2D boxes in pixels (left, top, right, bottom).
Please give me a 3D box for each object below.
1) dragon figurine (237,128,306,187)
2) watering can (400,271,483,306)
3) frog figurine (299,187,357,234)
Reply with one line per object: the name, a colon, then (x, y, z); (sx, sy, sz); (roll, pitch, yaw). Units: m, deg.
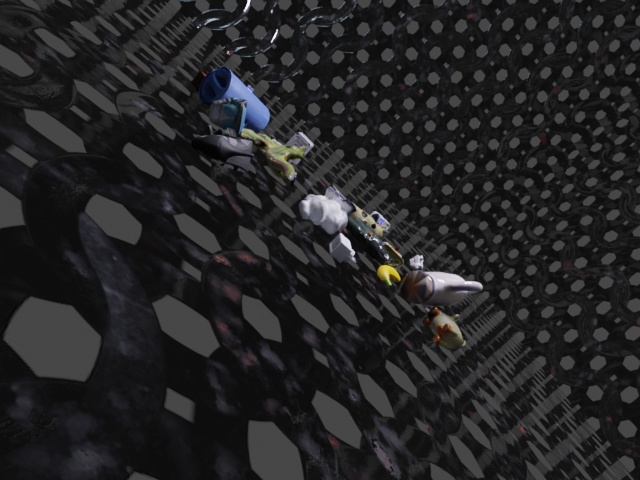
dragon figurine: (-0.167, -0.274, 1.600); (0.242, 0.121, 0.414); (26, 13, -4)
watering can: (0.353, 0.161, 1.651); (0.224, 0.105, 0.344); (7, -13, -26)
frog figurine: (0.005, -0.075, 1.484); (0.161, 0.120, 0.138); (-27, 77, -40)
